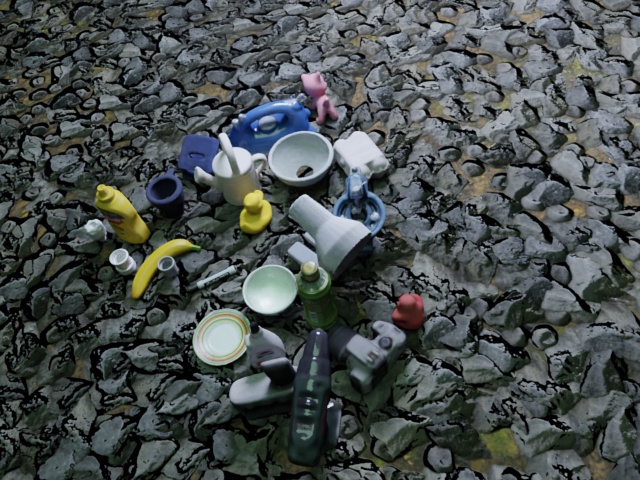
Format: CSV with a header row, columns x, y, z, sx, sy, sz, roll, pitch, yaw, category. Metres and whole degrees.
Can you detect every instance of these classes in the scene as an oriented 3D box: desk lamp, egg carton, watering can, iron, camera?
x,y,z,sx,sy,sz,roll,pitch,yaw,category
0.011,0.004,1.243,0.202,0.214,0.118,35,68,26,desk lamp
0.100,-0.208,1.456,0.107,0.069,0.150,-28,58,-11,egg carton
-0.218,-0.175,1.403,0.173,0.194,0.100,-39,60,-17,watering can
-0.144,-0.303,1.508,0.258,0.142,0.118,-16,56,-3,iron
0.084,0.214,1.164,0.136,0.101,0.143,34,67,26,camera

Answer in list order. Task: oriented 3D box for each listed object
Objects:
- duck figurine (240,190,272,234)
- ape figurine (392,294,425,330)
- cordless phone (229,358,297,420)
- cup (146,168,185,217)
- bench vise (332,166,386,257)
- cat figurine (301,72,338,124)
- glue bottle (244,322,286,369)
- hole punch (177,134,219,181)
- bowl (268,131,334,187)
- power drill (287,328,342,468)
x,y,z,sx,sy,sz,roll,pitch,yaw,category
-0.162,-0.073,1.394,0.077,0.086,0.105,15,60,17,duck figurine
0.186,0.144,1.201,0.078,0.092,0.076,-22,57,-7,ape figurine
-0.111,0.270,1.103,0.147,0.185,0.094,-16,56,-3,cordless phone
-0.376,-0.112,1.443,0.091,0.095,0.118,1,57,8,cup
0.073,-0.094,1.295,0.121,0.220,0.207,-20,57,-5,bench vise
-0.003,-0.402,1.568,0.067,0.118,0.127,-23,57,-7,cat figurine
-0.119,0.206,1.153,0.078,0.173,0.037,-21,57,-6,glue bottle
-0.313,-0.213,1.502,0.108,0.091,0.101,10,59,14,hole punch
-0.045,-0.194,1.463,0.167,0.075,0.167,-3,57,6,bowl
-0.009,0.305,1.052,0.075,0.209,0.229,2,57,10,power drill
